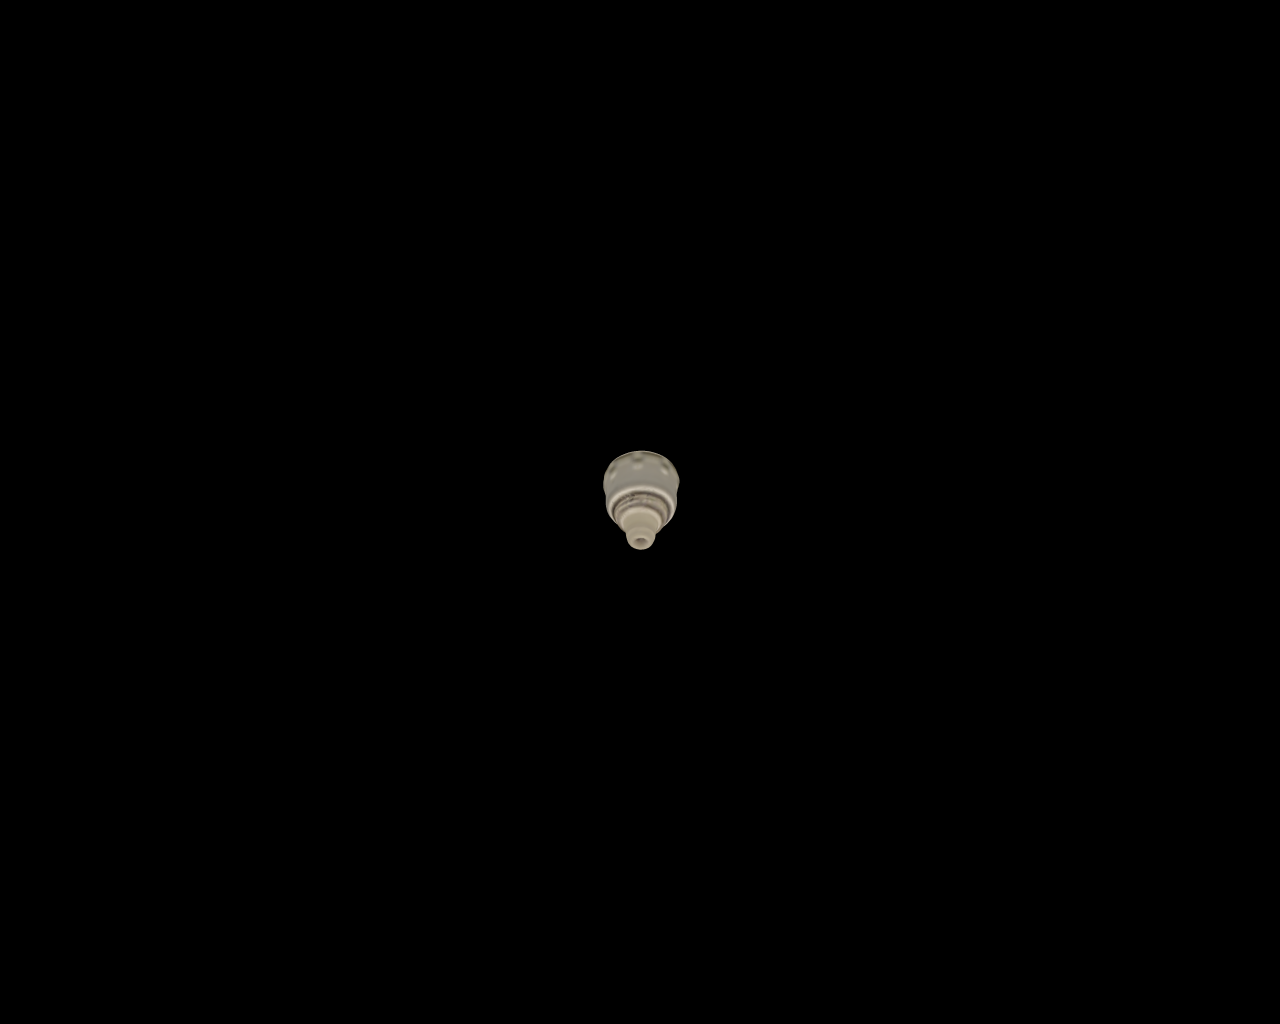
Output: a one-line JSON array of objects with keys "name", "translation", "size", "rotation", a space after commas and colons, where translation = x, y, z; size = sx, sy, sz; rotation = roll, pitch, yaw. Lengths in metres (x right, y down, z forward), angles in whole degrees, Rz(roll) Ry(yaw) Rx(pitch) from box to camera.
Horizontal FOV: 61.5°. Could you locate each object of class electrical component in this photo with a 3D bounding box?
[{"name": "electrical component", "translation": [0.001, -0.003, 0.650], "size": [0.048, 0.048, 0.062], "rotation": [0, 44, 0]}]
